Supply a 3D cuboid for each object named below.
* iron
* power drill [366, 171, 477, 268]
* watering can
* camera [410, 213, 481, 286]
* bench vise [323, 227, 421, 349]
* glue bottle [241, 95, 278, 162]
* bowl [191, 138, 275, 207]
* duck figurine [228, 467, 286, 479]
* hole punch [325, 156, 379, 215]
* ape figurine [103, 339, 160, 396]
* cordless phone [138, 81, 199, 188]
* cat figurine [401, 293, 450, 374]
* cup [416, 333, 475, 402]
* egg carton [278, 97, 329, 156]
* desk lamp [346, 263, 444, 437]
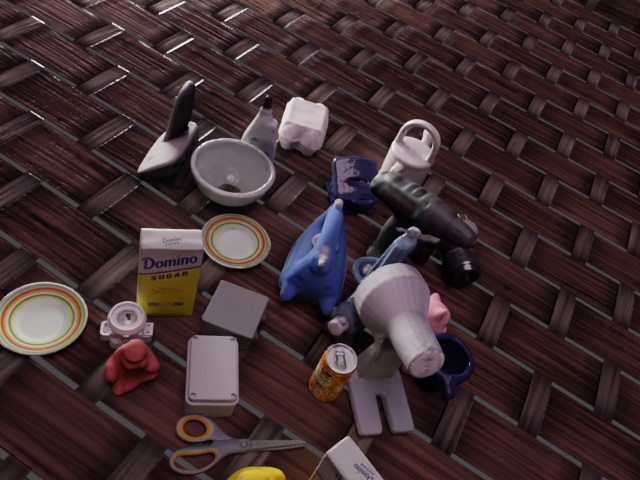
[{"bbox_3d":[0.010,0.004,1.063,0.118,0.141,0.258,19,47,-3],"label":"iron"},{"bbox_3d":[0.173,-0.015,1.092,0.076,0.208,0.229,-28,65,-35],"label":"power drill"},{"bbox_3d":[0.200,-0.186,1.257,0.101,0.194,0.173,20,47,-2],"label":"watering can"},{"bbox_3d":[0.269,0.018,1.171,0.143,0.101,0.136,2,50,-18],"label":"camera"},{"bbox_3d":[0.103,0.086,0.973,0.121,0.219,0.207,26,47,3],"label":"bench vise"},{"bbox_3d":[-0.120,-0.229,1.193,0.078,0.173,0.037,14,48,-8],"label":"glue bottle"},{"bbox_3d":[-0.178,-0.123,1.149,0.167,0.074,0.167,10,49,-11],"label":"bowl"},{"bbox_3d":[-0.090,0.340,0.779,0.105,0.086,0.077,-16,58,-30],"label":"duck figurine"},{"bbox_3d":[0.075,-0.116,1.222,0.109,0.091,0.101,0,51,-19],"label":"hole punch"},{"bbox_3d":[-0.276,0.179,0.846,0.078,0.092,0.076,12,48,-9],"label":"ape figurine"},{"bbox_3d":[-0.286,-0.208,1.108,0.094,0.185,0.147,17,48,-5],"label":"cordless phone"},{"bbox_3d":[0.183,0.157,1.010,0.067,0.117,0.128,38,49,14],"label":"cat figurine"},{"bbox_3d":[0.203,0.231,0.971,0.092,0.095,0.117,14,48,-8],"label":"cup"},{"bbox_3d":[-0.036,-0.264,1.323,0.107,0.069,0.150,16,48,-6],"label":"egg carton"},{"bbox_3d":[0.118,0.173,0.909,0.118,0.213,0.203,1,51,-19],"label":"desk lamp"}]
